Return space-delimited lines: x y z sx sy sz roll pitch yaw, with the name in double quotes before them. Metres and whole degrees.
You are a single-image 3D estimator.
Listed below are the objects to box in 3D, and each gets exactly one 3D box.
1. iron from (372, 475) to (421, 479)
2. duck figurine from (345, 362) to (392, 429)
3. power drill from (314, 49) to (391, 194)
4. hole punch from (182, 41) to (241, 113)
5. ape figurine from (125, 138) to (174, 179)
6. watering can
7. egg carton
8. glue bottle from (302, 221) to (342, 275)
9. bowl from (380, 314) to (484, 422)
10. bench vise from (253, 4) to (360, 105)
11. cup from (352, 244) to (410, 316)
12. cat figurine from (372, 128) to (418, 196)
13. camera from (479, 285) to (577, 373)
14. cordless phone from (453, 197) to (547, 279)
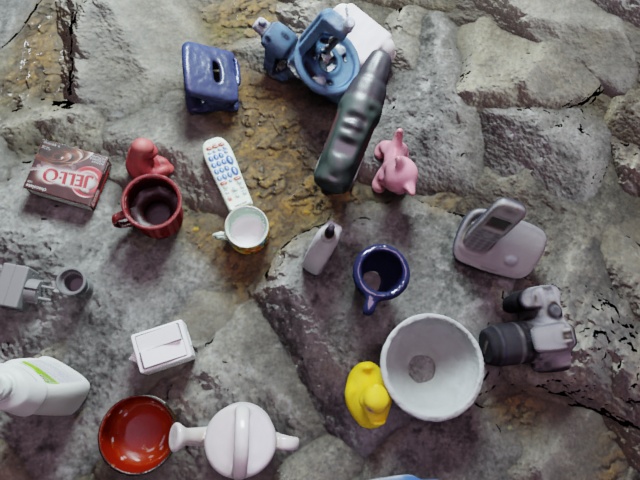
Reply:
"iron" 0.068 0.417 0.818 0.258 0.141 0.118 -6 76 -9
"duck figurine" 0.082 0.242 0.896 0.077 0.086 0.104 -5 76 -8
"power drill" 0.048 -0.169 0.939 0.075 0.208 0.230 20 73 -1
"hole punch" -0.189 -0.287 1.002 0.101 0.091 0.108 -6 76 -8
"ape figurine" -0.288 -0.138 0.949 0.076 0.092 0.078 -15 77 -11
"watering can" -0.119 0.283 0.803 0.173 0.194 0.101 -16 77 -11
"egg carton" 0.064 -0.367 1.066 0.150 0.069 0.107 39 74 4
"glue bottle" 0.008 0.003 0.906 0.037 0.173 0.078 30 74 2
"bowl" 0.172 0.205 0.923 0.167 0.074 0.167 2 75 -7
"bench vise" -0.021 -0.320 0.965 0.207 0.219 0.121 13 74 -3
"cup" 0.089 0.073 0.937 0.091 0.095 0.118 20 74 -1
"cat figurine" 0.133 -0.129 0.986 0.067 0.117 0.128 5 74 -5
"camera" 0.337 0.151 0.944 0.137 0.100 0.143 -6 76 -8
"cordless phone" 0.312 -0.008 0.940 0.147 0.185 0.094 16 74 -2
